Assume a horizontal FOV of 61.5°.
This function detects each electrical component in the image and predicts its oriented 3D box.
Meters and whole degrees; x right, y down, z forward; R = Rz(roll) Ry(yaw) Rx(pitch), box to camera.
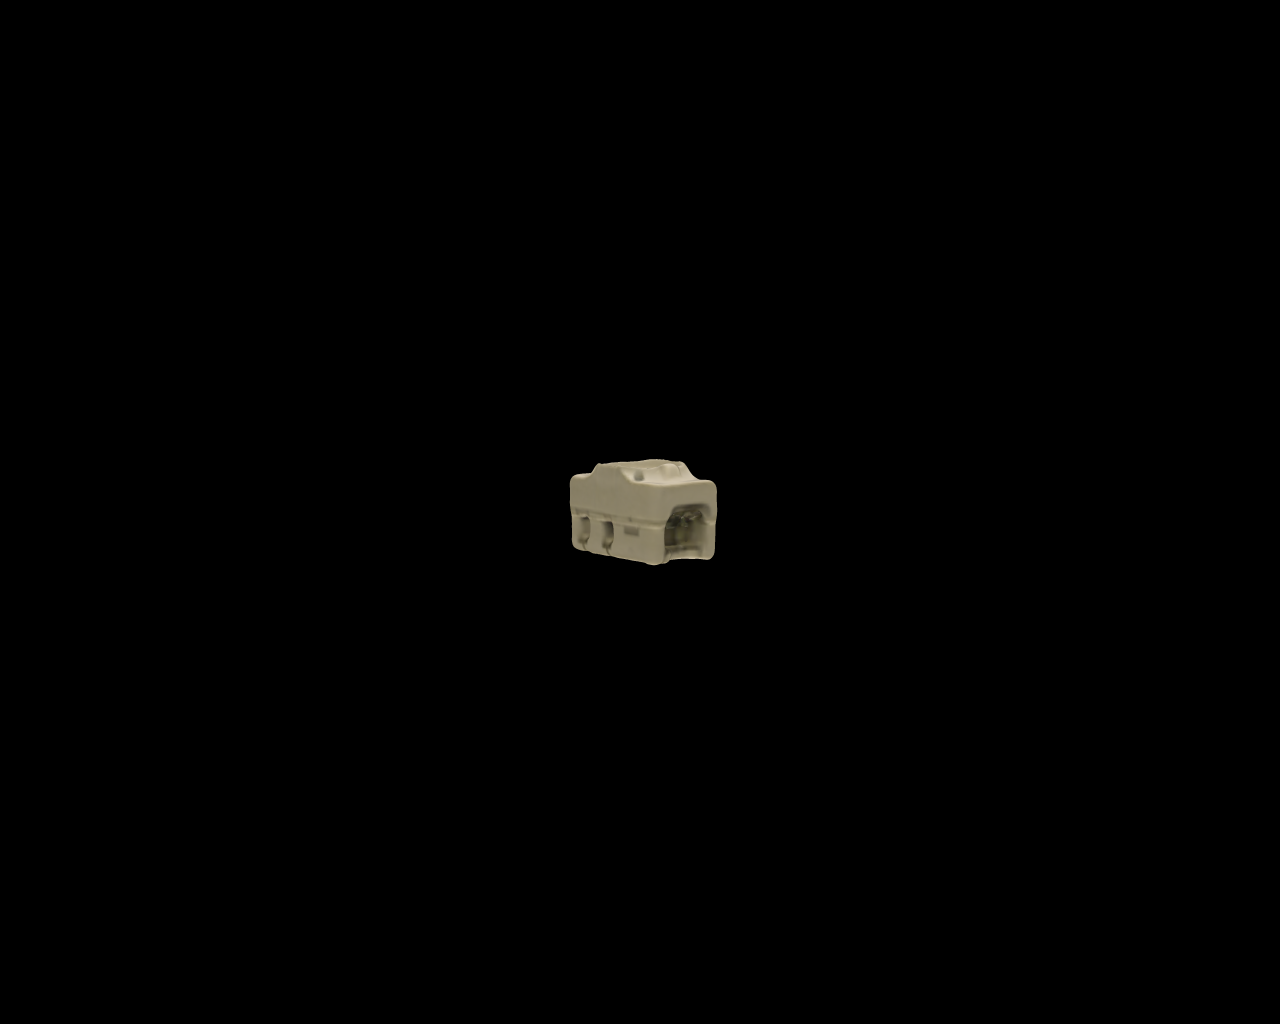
[{"bbox_3d":[0.001,-0.003,0.650,0.050,0.055,0.089,-5,9,-35],"label":"electrical component"}]
